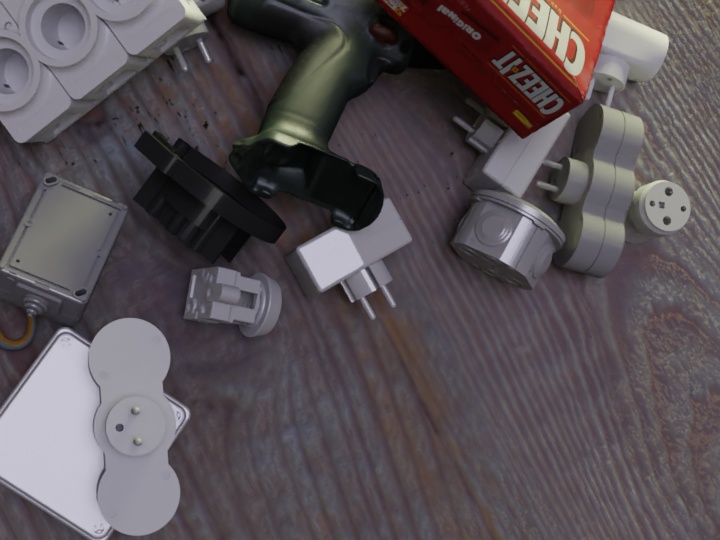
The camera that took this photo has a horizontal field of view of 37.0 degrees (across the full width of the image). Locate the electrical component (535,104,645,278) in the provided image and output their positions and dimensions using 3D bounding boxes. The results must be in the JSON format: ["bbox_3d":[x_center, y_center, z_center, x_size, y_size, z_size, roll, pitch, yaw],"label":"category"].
[{"bbox_3d":[0.177,-0.069,0.867,0.074,0.052,0.138,15,79,-13],"label":"electrical component"}]

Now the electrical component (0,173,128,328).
[{"bbox_3d":[-0.209,-0.006,0.741,0.062,0.061,0.096,24,60,-11],"label":"electrical component"}]

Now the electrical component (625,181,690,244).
[{"bbox_3d":[0.237,-0.047,0.879,0.045,0.055,0.045,2,83,-15],"label":"electrical component"}]

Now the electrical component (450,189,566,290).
[{"bbox_3d":[0.113,-0.024,0.831,0.080,0.080,0.051,31,82,-10],"label":"electrical component"}]

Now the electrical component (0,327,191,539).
[{"bbox_3d":[-0.192,0.113,0.743,0.109,0.056,0.108,35,76,-8],"label":"electrical component"}]

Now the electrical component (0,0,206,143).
[{"bbox_3d":[-0.197,-0.166,0.743,0.150,0.061,0.089,-35,93,9],"label":"electrical component"}]

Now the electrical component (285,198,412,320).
[{"bbox_3d":[0.000,0.000,0.813,0.083,0.047,0.075,-30,91,-16],"label":"electrical component"}]

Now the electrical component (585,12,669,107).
[{"bbox_3d":[0.207,-0.173,0.892,0.077,0.043,0.079,20,79,-12],"label":"electrical component"}]

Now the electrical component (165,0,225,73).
[{"bbox_3d":[-0.137,-0.186,0.801,0.077,0.043,0.079,-25,89,-16],"label":"electrical component"}]

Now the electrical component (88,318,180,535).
[{"bbox_3d":[-0.144,0.099,0.688,0.052,0.074,0.138,-4,84,-15],"label":"electrical component"}]

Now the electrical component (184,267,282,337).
[{"bbox_3d":[-0.091,0.022,0.782,0.055,0.066,0.048,14,79,-33],"label":"electrical component"}]

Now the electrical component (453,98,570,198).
[{"bbox_3d":[0.110,-0.107,0.856,0.076,0.047,0.083,35,76,-8],"label":"electrical component"}]
